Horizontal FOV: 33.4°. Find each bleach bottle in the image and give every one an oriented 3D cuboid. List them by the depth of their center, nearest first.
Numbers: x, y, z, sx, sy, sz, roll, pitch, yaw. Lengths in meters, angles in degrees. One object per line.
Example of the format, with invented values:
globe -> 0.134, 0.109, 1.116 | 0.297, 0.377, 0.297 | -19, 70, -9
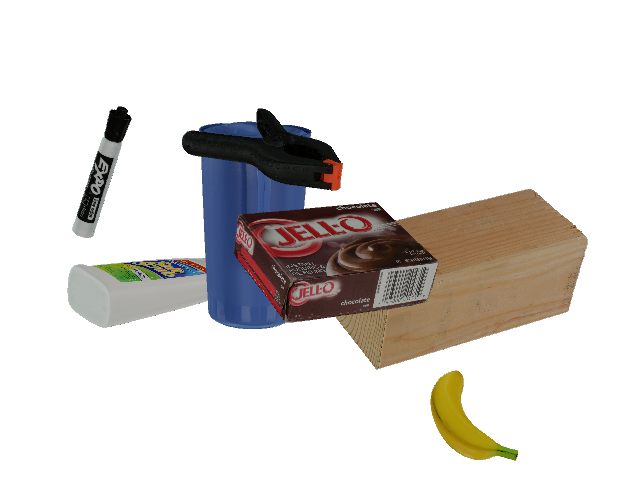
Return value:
bleach bottle -> -0.213, 0.058, 1.466 | 0.250, 0.068, 0.103 | -10, 26, -44

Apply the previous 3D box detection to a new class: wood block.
wood block -> 0.123, 0.030, 0.957 | 0.205, 0.090, 0.091 | -13, 40, -24

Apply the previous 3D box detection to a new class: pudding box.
pudding box -> 0.009, 0.012, 0.726 | 0.113, 0.039, 0.090 | -4, 31, -28

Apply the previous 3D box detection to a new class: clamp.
clamp -> -0.054, -0.088, 1.069 | 0.120, 0.039, 0.172 | -24, 36, -32

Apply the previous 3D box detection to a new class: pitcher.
pitcher -> -0.081, -0.019, 1.284 | 0.145, 0.243, 0.148 | 12, 17, 38

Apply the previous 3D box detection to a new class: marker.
marker -> -0.185, -0.058, 0.906 | 0.020, 0.121, 0.020 | 19, 23, -9

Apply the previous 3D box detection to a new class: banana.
banana -> 0.167, 0.211, 1.280 | 0.069, 0.037, 0.198 | 10, 20, -18
